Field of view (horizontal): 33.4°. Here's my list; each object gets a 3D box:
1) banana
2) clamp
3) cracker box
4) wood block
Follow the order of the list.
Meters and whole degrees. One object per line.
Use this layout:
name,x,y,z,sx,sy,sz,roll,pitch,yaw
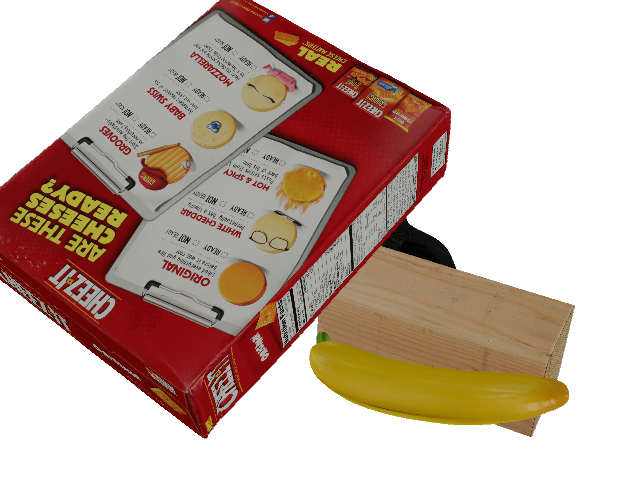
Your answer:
banana,0.066,0.095,0.735,0.198,0.037,0.069,11,35,29
clamp,0.073,0.003,1.204,0.164,0.036,0.210,-16,51,-35
cracker box,-0.056,-0.023,0.590,0.164,0.213,0.072,33,-24,23
wood block,0.108,0.084,0.955,0.206,0.091,0.090,18,39,19
